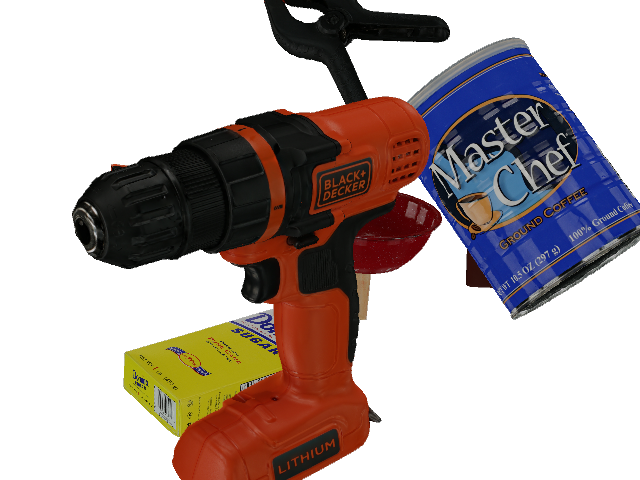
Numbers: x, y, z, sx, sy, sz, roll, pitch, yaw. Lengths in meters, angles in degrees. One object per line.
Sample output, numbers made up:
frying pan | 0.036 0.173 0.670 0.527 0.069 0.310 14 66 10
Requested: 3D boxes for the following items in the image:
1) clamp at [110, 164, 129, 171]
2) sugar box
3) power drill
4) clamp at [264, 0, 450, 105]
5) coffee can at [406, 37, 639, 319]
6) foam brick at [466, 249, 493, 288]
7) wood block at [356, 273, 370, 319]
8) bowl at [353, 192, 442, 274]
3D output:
clamp | -0.074 -0.031 0.799 0.210 0.036 0.164 7 13 18
sugar box | -0.079 0.115 0.971 0.175 0.048 0.093 -17 35 -36
power drill | -0.029 0.032 0.498 0.184 0.188 0.057 -18 37 -37
clamp | 0.025 -0.186 0.933 0.120 0.171 0.039 -39 -21 -19
coffee can | 0.122 -0.038 0.656 0.102 0.140 0.103 -31 -13 -8
foam brick | 0.152 -0.002 0.892 0.053 0.078 0.051 3 15 17
wood block | 0.026 -0.012 1.386 0.090 0.206 0.090 5 25 1
bowl | 0.045 -0.007 1.119 0.162 0.055 0.162 3 20 -1
